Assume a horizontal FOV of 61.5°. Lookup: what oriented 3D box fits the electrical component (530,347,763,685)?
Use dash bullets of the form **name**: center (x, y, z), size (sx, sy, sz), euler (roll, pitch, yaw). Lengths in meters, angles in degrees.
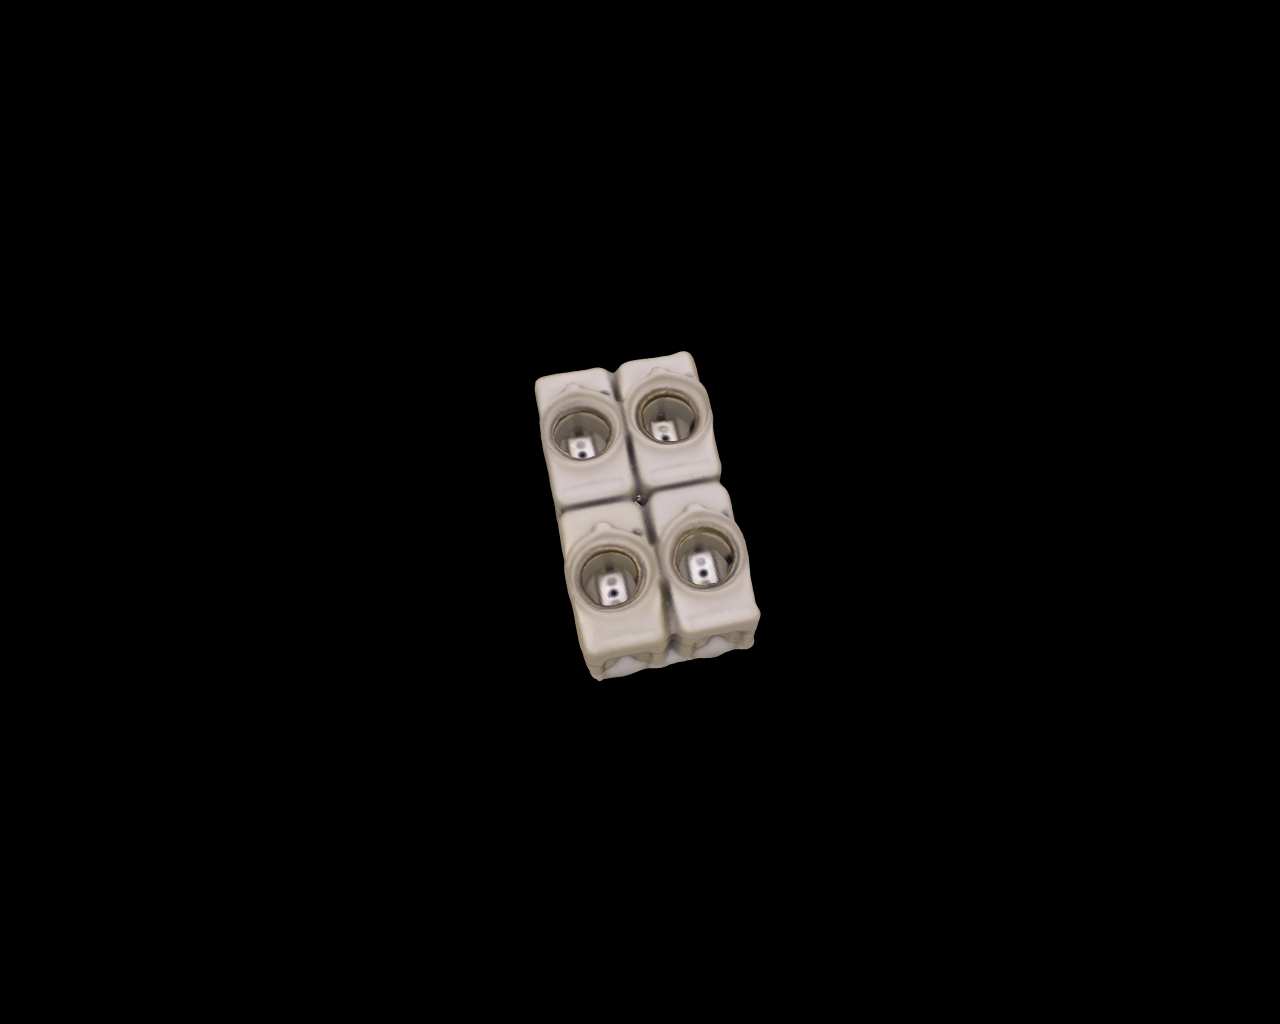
- **electrical component**: center (0.001, -0.003, 0.650), size (0.105, 0.186, 0.060), euler (-11, -24, -5)
